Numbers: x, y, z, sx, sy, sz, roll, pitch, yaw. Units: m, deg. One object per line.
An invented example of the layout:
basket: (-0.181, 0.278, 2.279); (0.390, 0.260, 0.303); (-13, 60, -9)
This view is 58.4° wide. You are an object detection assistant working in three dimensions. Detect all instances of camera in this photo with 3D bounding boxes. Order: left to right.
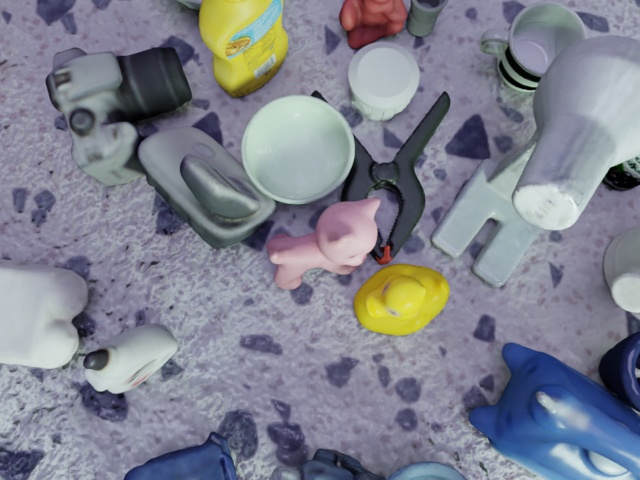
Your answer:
camera: (-0.211, -0.152, 0.625); (0.137, 0.101, 0.143); (-19, 80, -5)

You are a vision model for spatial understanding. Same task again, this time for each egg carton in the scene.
egg carton: (-0.321, 0.074, 0.597); (0.150, 0.069, 0.107); (6, 79, 0)

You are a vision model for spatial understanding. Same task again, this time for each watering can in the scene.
watering can: (0.367, 0.023, 0.559); (0.101, 0.194, 0.173); (44, 82, 7)

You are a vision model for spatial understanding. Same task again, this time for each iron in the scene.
iron: (0.286, 0.202, 0.550); (0.258, 0.141, 0.119); (29, 80, 4)

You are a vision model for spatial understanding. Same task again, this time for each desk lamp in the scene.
desk lamp: (0.224, -0.067, 0.562); (0.118, 0.213, 0.203); (34, 81, 5)

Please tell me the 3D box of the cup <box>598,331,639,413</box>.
cup: (0.343, 0.143, 0.586); (0.117, 0.095, 0.092); (38, 81, 6)

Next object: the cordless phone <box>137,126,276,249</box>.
cordless phone: (-0.121, -0.069, 0.569); (0.147, 0.185, 0.094); (40, 81, 6)

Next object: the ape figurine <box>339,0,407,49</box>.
ape figurine: (0.064, -0.272, 0.658); (0.078, 0.092, 0.076); (18, 80, 2)

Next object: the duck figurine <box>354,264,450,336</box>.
duck figurine: (0.089, 0.059, 0.600); (0.104, 0.086, 0.077); (-16, 80, -4)

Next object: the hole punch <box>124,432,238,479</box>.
hole punch: (-0.128, 0.255, 0.557); (0.101, 0.091, 0.108); (-15, 80, -4)

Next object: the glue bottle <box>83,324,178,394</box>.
glue bottle: (-0.187, 0.113, 0.540); (0.037, 0.173, 0.078); (44, 82, 7)

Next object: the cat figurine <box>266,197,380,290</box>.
cat figurine: (0.005, 0.002, 0.593); (0.128, 0.118, 0.067); (-17, 80, -4)

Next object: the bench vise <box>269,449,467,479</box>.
bench vise: (0.057, 0.259, 0.495); (0.207, 0.220, 0.121); (0, 79, -1)

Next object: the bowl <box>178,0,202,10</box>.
bowl: (-0.120, -0.333, 0.674); (0.167, 0.075, 0.167); (0, 79, -1)
